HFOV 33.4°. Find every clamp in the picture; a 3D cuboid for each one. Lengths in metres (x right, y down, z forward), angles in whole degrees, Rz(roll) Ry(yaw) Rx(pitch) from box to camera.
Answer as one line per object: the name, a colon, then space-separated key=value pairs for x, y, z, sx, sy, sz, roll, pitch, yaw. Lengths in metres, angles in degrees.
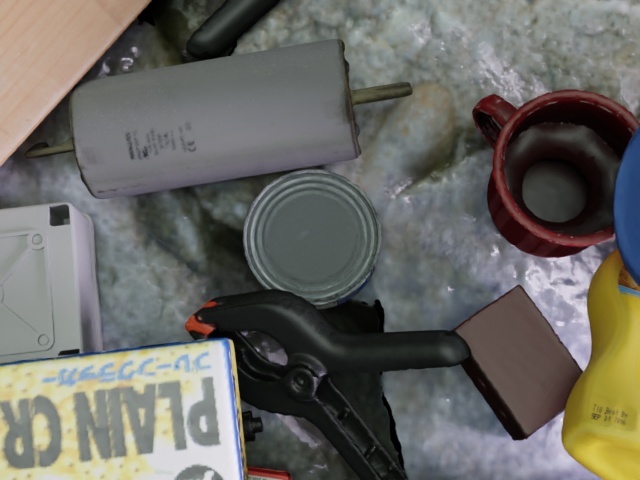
clamp: x=-0.004 y=-0.205 z=0.711 sx=0.210 sy=0.036 sz=0.164 roll=-3 pitch=80 yaw=5
clamp: x=0.004 y=0.072 z=0.634 sx=0.171 sy=0.039 sz=0.120 roll=31 pitch=111 yaw=7

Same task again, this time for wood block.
wood block: x=-0.197 y=-0.123 z=0.652 sx=0.206 sy=0.090 sz=0.090 roll=-50 pitch=120 yaw=-11

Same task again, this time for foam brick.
foam brick: x=0.118 y=0.074 z=0.643 sx=0.051 sy=0.053 sz=0.078 roll=-33 pitch=79 yaw=-4

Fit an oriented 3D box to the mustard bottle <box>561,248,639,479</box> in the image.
mustard bottle: x=0.200 y=0.053 z=0.617 sx=0.096 sy=0.058 sz=0.191 roll=22 pitch=52 yaw=0

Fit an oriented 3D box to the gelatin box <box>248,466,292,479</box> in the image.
gelatin box: x=-0.059 y=0.179 z=0.641 sx=0.073 sy=0.030 sz=0.089 roll=7 pitch=79 yaw=4

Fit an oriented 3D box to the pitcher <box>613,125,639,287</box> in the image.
pitcher: x=0.292 y=-0.022 z=0.571 sx=0.242 sy=0.145 sz=0.149 roll=4 pitch=90 yaw=-18

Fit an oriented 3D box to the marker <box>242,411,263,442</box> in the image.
marker: x=-0.095 y=0.123 z=0.657 sx=0.121 sy=0.020 sz=0.020 roll=-9 pitch=79 yaw=1

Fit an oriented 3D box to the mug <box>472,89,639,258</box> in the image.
mug: x=0.138 y=-0.043 z=0.651 sx=0.117 sy=0.081 sz=0.093 roll=42 pitch=83 yaw=9

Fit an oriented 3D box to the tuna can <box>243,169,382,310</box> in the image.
tuna can: x=-0.004 y=0.001 z=0.671 sx=0.086 sy=0.034 sz=0.086 roll=0 pitch=79 yaw=2
